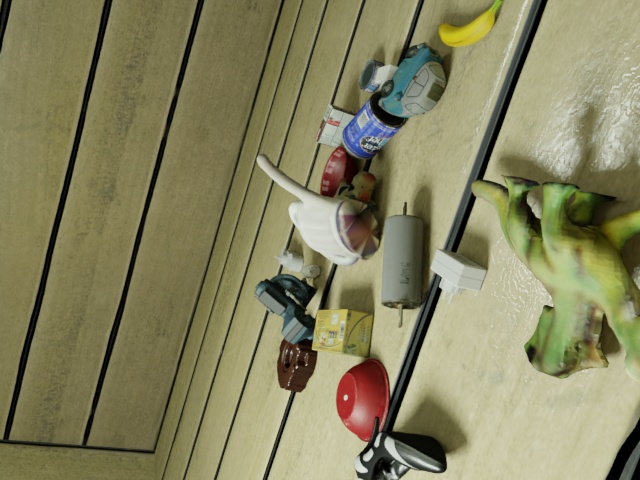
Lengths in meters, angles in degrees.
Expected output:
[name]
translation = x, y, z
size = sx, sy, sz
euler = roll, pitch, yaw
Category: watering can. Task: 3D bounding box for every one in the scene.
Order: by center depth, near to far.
[watering can]
translation = 0.004, -0.059, 1.170
size = 0.224, 0.342, 0.106
euler = 3, 47, 46

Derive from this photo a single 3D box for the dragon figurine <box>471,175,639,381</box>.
[dragon figurine]
translation = 0.284, 0.047, 0.643
size = 0.412, 0.122, 0.242
euler = -143, 60, -77
